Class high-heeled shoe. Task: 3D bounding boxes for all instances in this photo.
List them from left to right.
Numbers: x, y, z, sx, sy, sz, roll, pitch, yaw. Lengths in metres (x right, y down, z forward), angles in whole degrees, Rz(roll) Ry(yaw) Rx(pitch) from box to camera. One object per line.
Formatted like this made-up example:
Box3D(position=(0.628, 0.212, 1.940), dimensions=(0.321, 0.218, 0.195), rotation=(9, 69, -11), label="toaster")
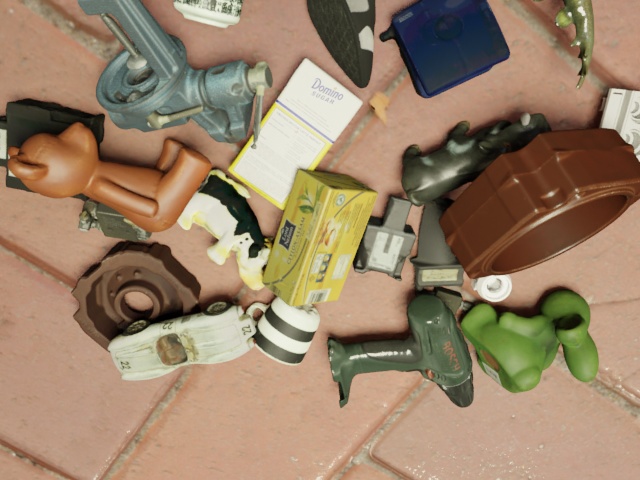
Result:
Box3D(position=(0.057, -0.321, 0.641), dimensions=(0.145, 0.086, 0.248), rotation=(-36, 128, -19), label="high-heeled shoe")

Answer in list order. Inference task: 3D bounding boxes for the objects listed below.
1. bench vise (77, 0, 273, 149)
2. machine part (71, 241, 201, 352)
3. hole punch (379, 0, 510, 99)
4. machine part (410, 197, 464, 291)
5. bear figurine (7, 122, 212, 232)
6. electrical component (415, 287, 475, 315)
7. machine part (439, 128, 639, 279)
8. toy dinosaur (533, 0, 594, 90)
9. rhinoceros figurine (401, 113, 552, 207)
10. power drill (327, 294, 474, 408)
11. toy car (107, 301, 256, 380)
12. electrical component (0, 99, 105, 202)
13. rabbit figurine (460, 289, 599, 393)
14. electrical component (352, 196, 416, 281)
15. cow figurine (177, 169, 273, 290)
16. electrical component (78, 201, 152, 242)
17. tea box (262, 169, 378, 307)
Box3D(position=(-0.178, -0.199, 0.607), dimensions=(0.224, 0.129, 0.240), rotation=(5, 152, 25), label="bench vise")
Box3D(position=(-0.261, 0.088, 0.776), dimensions=(0.179, 0.056, 0.179), rotation=(-1, 111, -2), label="machine part")
Box3D(position=(0.154, -0.239, 0.646), dimensions=(0.142, 0.092, 0.115), rotation=(-24, 104, 12), label="hole punch")
Box3D(position=(0.169, 0.006, 0.758), dimensions=(0.084, 0.039, 0.138), rotation=(-4, 111, 5), label="machine part")
Box3D(position=(-0.252, -0.091, 0.641), dimensions=(0.195, 0.120, 0.132), rotation=(29, 91, -30), label="bear figurine")
Box3D(position=(0.181, 0.103, 0.801), dimensions=(0.094, 0.021, 0.063), rotation=(15, 109, -6), label="electrical component")
Box3D(position=(0.265, -0.037, 0.646), dimensions=(0.201, 0.087, 0.201), rotation=(-7, 152, -28), label="machine part")
Box3D(position=(0.195, -0.389, 0.566), dimensions=(0.198, 0.105, 0.471), rotation=(-39, 98, 3), label="toy dinosaur")
Box3D(position=(0.193, -0.106, 0.680), dimensions=(0.190, 0.112, 0.073), rotation=(-21, 106, 15), label="rhinoceros figurine")
Box3D(position=(0.121, 0.190, 0.795), dimensions=(0.207, 0.086, 0.231), rotation=(-9, 127, 10), label="power drill")
Box3D(position=(-0.188, 0.140, 0.740), dimensions=(0.202, 0.056, 0.073), rotation=(-13, 113, 3), label="toy car")
Box3D(position=(-0.357, -0.120, 0.701), dimensions=(0.134, 0.058, 0.114), rotation=(12, 107, -5), label="electrical component")
Box3D(position=(0.310, 0.126, 0.752), dimensions=(0.170, 0.159, 0.121), rotation=(-34, 106, -8), label="rabbit figurine")
Box3D(position=(0.093, -0.007, 0.747), dimensions=(0.075, 0.048, 0.119), rotation=(10, 109, -4), label="electrical component")
Box3D(position=(-0.113, -0.013, 0.738), dimensions=(0.098, 0.068, 0.167), rotation=(-41, 106, 7), label="cow figurine")
Box3D(position=(-0.276, -0.023, 0.724), dimensions=(0.102, 0.045, 0.078), rotation=(13, 144, -8), label="electrical component")
Box3D(position=(-0.001, -0.002, 0.717), dimensions=(0.098, 0.068, 0.169), rotation=(1, 115, -47), label="tea box")
